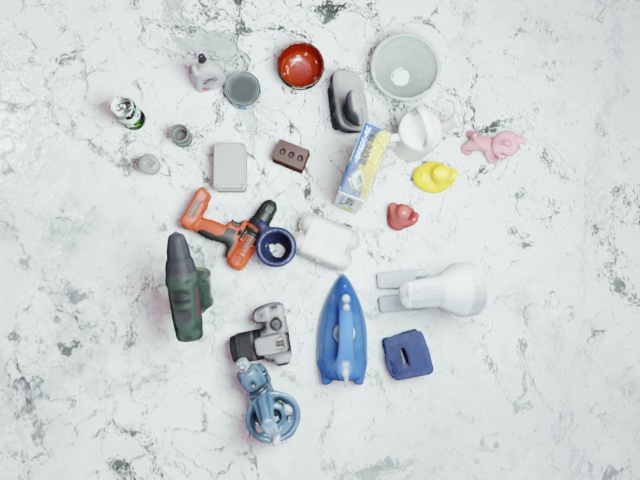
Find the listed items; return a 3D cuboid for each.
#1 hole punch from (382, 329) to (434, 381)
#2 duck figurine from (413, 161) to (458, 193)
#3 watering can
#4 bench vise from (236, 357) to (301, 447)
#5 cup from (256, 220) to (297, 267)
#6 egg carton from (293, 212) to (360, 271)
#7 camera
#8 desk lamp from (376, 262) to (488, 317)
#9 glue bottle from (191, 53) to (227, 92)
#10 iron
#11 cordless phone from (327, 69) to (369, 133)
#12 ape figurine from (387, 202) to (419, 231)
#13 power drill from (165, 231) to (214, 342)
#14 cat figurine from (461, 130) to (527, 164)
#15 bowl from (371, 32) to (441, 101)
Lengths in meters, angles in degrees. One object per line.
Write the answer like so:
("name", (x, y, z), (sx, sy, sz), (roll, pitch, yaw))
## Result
("hole punch", (0.200, 0.268, 1.319), (0.101, 0.091, 0.109), (-16, 87, -4))
("duck figurine", (0.275, -0.154, 1.355), (0.104, 0.086, 0.077), (1, 86, -2))
("watering can", (0.233, -0.252, 1.306), (0.173, 0.194, 0.101), (-38, 88, -5))
("bench vise", (-0.129, 0.361, 1.232), (0.207, 0.219, 0.121), (41, 85, 1))
("cup", (-0.107, 0.008, 1.321), (0.092, 0.095, 0.118), (-34, 88, -4))
("egg carton", (0.012, 0.005, 1.340), (0.150, 0.069, 0.107), (22, 85, -1))
("camera", (-0.137, 0.221, 1.301), (0.137, 0.100, 0.143), (-10, 86, -3))
("desk lamp", (0.242, 0.116, 1.270), (0.203, 0.213, 0.118), (-5, 86, -3))
("glue bottle", (-0.259, -0.386, 1.303), (0.078, 0.173, 0.037), (-23, 87, -4))
("iron", (0.054, 0.203, 1.291), (0.118, 0.141, 0.258), (0, 86, -2))
("cordless phone", (0.071, -0.330, 1.309), (0.094, 0.185, 0.148), (-11, 86, -3))
("ape figurine", (0.193, -0.060, 1.342), (0.078, 0.092, 0.076), (44, 85, 1))
("power drill", (-0.287, 0.103, 1.249), (0.075, 0.208, 0.230), (-7, 86, -3))
("cat figurine", (0.412, -0.229, 1.351), (0.128, 0.117, 0.067), (16, 85, -1))
("bowl", (0.201, -0.405, 1.376), (0.167, 0.074, 0.167), (0, 86, -3))
